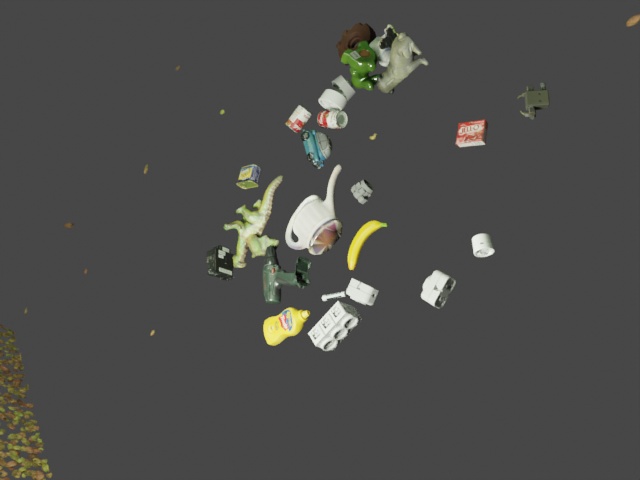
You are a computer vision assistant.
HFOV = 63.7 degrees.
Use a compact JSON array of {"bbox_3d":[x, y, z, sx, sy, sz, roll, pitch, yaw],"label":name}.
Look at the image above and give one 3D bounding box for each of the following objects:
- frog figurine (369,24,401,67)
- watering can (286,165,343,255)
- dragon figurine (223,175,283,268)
[{"bbox_3d":[0.247,-0.718,1.947,0.158,0.122,0.139,145,130,-73],"label":"frog figurine"},{"bbox_3d":[0.006,-0.093,1.841,0.345,0.103,0.228,-51,47,11],"label":"watering can"},{"bbox_3d":[-0.236,-0.044,2.061,0.405,0.122,0.246,-45,64,19],"label":"dragon figurine"}]
